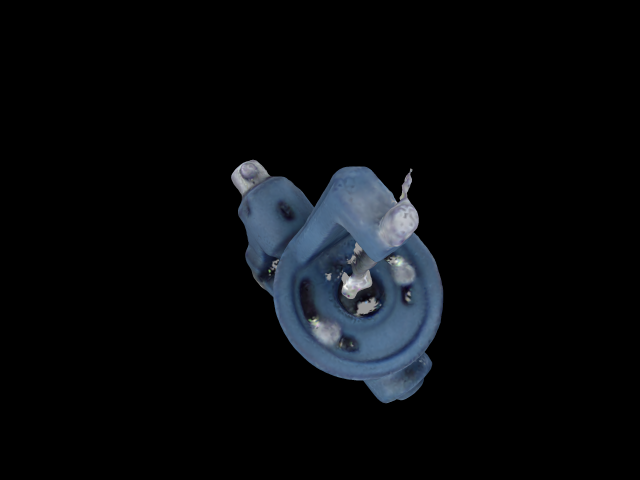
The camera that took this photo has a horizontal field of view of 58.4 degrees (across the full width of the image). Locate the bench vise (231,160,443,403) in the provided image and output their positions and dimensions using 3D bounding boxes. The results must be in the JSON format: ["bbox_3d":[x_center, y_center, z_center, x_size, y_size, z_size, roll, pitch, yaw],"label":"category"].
[{"bbox_3d":[-0.003,0.010,0.395,0.207,0.220,0.122,29,65,16],"label":"bench vise"}]
